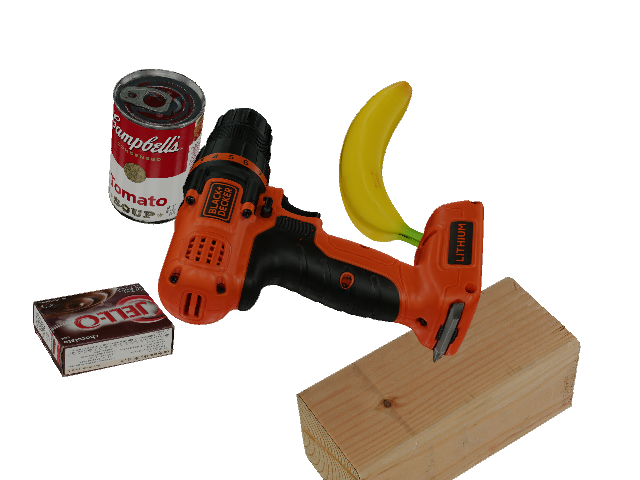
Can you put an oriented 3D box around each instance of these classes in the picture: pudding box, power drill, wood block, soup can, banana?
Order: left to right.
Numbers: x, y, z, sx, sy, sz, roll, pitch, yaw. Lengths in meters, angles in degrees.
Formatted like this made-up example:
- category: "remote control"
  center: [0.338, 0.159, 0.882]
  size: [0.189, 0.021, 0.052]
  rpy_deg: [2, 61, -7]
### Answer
- category: "pudding box"
  center: [-0.208, 0.084, 1.024]
  size: [0.113, 0.039, 0.090]
  rpy_deg: [-12, 30, -28]
- category: "soup can"
  center: [-0.128, -0.071, 0.820]
  size: [0.068, 0.068, 0.102]
  rpy_deg: [0, -44, -15]
- category: "power drill"
  center: [0.005, -0.007, 0.662]
  size: [0.187, 0.057, 0.184]
  rpy_deg: [12, 43, -1]
- category: "banana"
  center: [0.050, -0.066, 0.918]
  size: [0.069, 0.198, 0.037]
  rpy_deg: [5, -40, -7]
- category: "wood block"
  center: [0.094, 0.126, 0.846]
  size: [0.205, 0.090, 0.091]
  rpy_deg: [-27, 48, -18]
